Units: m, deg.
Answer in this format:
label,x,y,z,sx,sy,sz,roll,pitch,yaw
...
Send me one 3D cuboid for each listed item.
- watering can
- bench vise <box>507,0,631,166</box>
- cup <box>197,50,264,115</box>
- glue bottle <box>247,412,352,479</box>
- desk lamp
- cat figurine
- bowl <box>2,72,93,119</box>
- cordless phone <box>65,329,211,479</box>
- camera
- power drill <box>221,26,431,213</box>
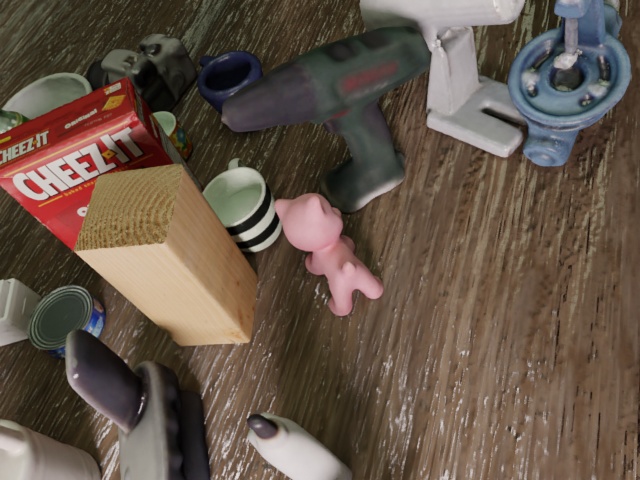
label,x,y,z,sx,sy,sz,roll,pitch,yaw
watering can,-0.287,0.219,0.511,0.172,0.194,0.101,20,65,28
bench vise,0.268,-0.217,0.618,0.121,0.220,0.207,3,58,19
cup,-0.122,-0.208,0.809,0.092,0.095,0.117,-43,56,-13
glue bottle,-0.026,0.173,0.475,0.078,0.173,0.037,22,66,29
desk lamp,0.159,-0.232,0.665,0.202,0.214,0.118,32,71,32
cat figurine,0.006,0.002,0.615,0.067,0.118,0.127,-32,54,-6
bowl,-0.412,-0.177,0.890,0.167,0.075,0.167,-8,55,12
cordless phone,-0.178,0.171,0.516,0.094,0.185,0.147,-24,53,1
camera,-0.292,-0.261,0.893,0.136,0.101,0.143,19,64,27
power drill,0.024,-0.128,0.640,0.230,0.209,0.075,-33,54,-6
